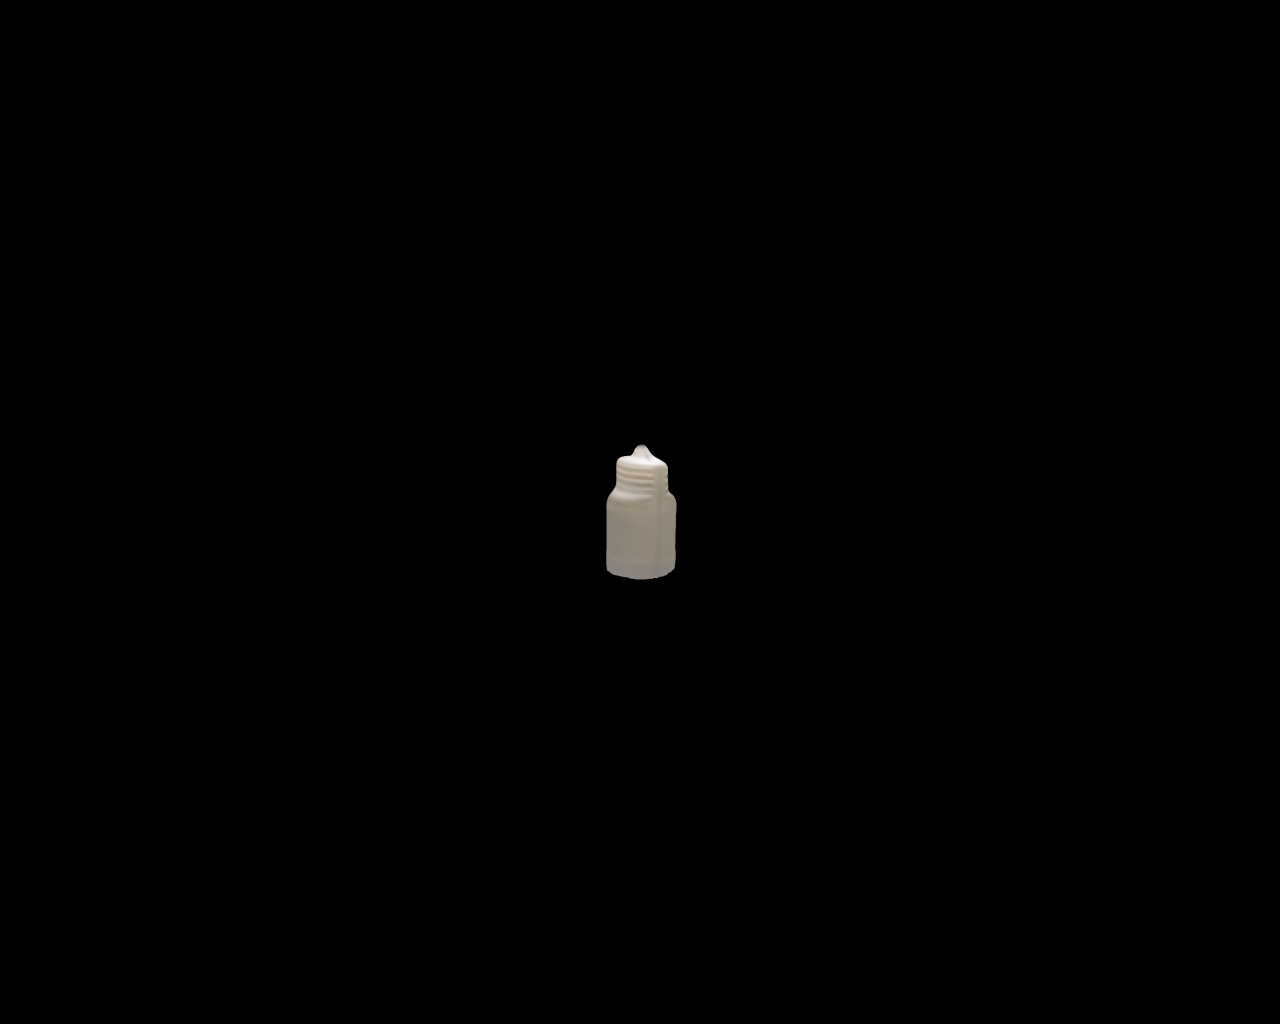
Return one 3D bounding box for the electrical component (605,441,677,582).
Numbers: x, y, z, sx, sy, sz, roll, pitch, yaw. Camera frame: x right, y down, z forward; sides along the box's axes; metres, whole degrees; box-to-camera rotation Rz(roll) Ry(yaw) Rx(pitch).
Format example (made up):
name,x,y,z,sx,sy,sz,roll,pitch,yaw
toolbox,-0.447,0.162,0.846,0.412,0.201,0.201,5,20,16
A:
name,x,y,z,sx,sy,sz,roll,pitch,yaw
electrical component,0.001,-0.003,0.650,0.043,0.080,0.043,0,13,0
